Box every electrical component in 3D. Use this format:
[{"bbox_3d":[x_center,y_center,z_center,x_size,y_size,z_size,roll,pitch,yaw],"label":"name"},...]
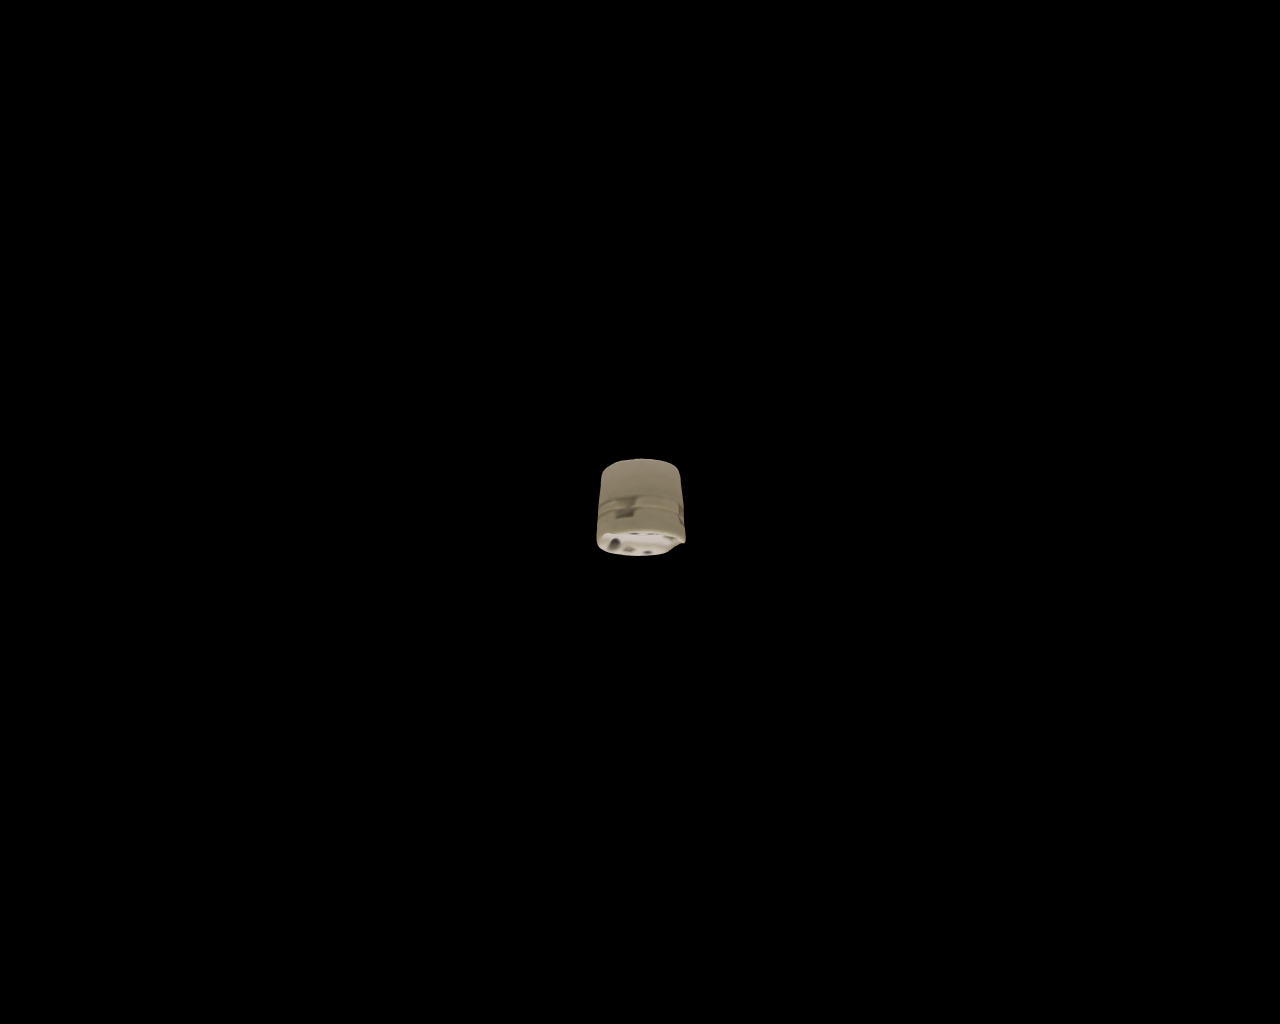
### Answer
[{"bbox_3d":[0.001,-0.003,0.650,0.055,0.047,0.055,0,-19,0],"label":"electrical component"}]
